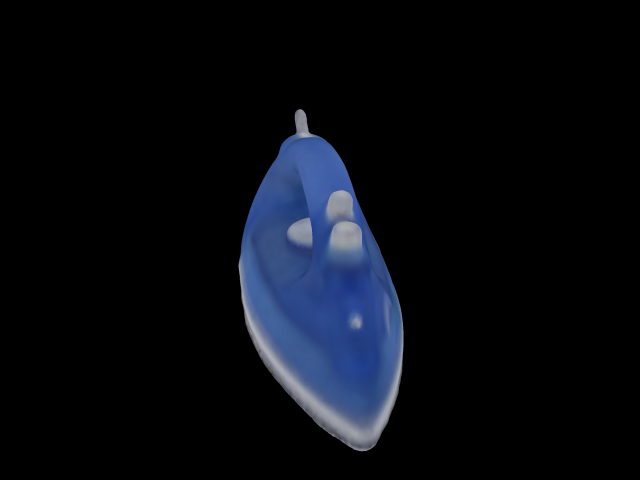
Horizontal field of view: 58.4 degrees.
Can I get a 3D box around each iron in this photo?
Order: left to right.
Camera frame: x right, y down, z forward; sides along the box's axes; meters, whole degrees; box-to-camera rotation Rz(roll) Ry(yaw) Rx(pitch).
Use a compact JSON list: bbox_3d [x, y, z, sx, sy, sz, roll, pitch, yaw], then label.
[{"bbox_3d":[0.004,0.001,0.400,0.119,0.141,0.258,-5,24,-10],"label":"iron"}]
